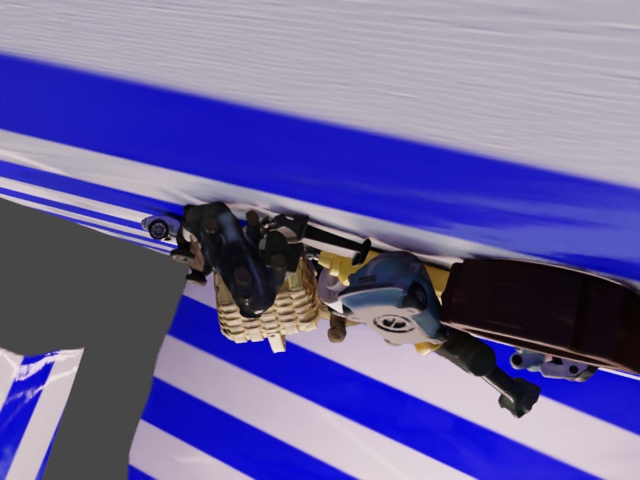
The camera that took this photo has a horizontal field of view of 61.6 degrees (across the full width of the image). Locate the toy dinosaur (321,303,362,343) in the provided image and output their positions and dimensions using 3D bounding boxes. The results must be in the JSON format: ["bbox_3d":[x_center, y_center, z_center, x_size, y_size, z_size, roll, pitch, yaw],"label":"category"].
[{"bbox_3d":[0.060,0.163,1.317,0.472,0.105,0.198,13,-161,27],"label":"toy dinosaur"}]

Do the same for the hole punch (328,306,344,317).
[{"bbox_3d":[0.082,0.111,1.195,0.142,0.092,0.116,13,-157,1],"label":"hole punch"}]

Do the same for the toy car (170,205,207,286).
[{"bbox_3d":[-0.201,0.013,0.885,0.053,0.089,0.202,14,159,0],"label":"toy car"}]

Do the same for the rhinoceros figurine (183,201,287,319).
[{"bbox_3d":[-0.116,0.016,0.709,0.190,0.073,0.112,50,147,29],"label":"rhinoceros figurine"}]

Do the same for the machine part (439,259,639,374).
[{"bbox_3d":[0.262,0.086,0.629,0.201,0.087,0.201,7,167,44],"label":"machine part"}]

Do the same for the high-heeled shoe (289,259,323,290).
[{"bbox_3d":[0.022,0.085,1.041,0.249,0.086,0.145,6,-176,-18],"label":"high-heeled shoe"}]

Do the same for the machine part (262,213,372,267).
[{"bbox_3d":[-0.001,-0.002,0.687,0.139,0.039,0.084,19,166,-16],"label":"machine part"}]

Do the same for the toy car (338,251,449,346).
[{"bbox_3d":[0.103,0.067,0.685,0.109,0.103,0.161,-13,142,37],"label":"toy car"}]

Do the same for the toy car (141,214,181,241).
[{"bbox_3d":[-0.239,-0.009,1.020,0.202,0.056,0.073,16,179,-1],"label":"toy car"}]

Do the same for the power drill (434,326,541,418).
[{"bbox_3d":[0.299,0.231,1.015,0.207,0.086,0.232,45,175,-5],"label":"power drill"}]

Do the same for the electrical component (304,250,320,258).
[{"bbox_3d":[0.010,0.020,0.864,0.094,0.021,0.063,8,170,39],"label":"electrical component"}]

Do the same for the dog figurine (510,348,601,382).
[{"bbox_3d":[0.476,0.217,1.078,0.192,0.108,0.219,6,172,36],"label":"dog figurine"}]

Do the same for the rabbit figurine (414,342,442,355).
[{"bbox_3d":[0.136,0.121,0.915,0.162,0.122,0.173,28,162,0],"label":"rabbit figurine"}]

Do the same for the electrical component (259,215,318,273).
[{"bbox_3d":[-0.053,0.006,0.750,0.102,0.078,0.045,21,-164,-2],"label":"electrical component"}]
